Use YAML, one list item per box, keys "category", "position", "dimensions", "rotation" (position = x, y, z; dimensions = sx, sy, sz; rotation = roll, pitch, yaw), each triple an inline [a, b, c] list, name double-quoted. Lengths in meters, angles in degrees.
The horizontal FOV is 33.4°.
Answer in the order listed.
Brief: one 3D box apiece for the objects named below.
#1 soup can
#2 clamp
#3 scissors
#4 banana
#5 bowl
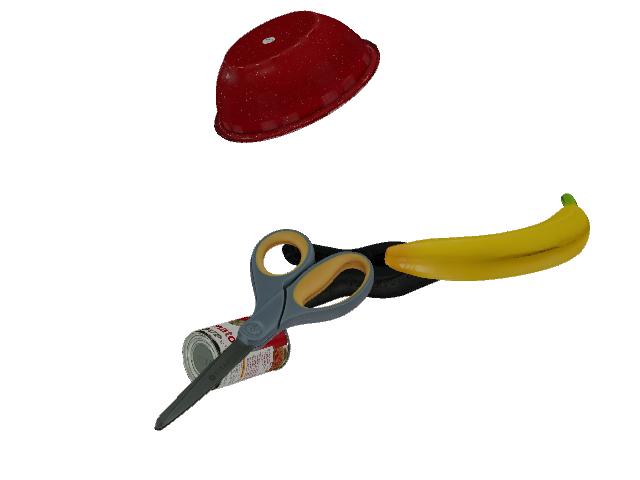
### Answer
- category: "soup can"
  position: [-0.093, 0.121, 1.172]
  dimensions: [0.069, 0.068, 0.102]
  rotation: [0, 8, 45]
- category: "clamp"
  position: [0.030, 0.035, 1.023]
  dimensions: [0.172, 0.039, 0.120]
  rotation: [-3, 35, 19]
- category: "scissors"
  position: [-0.052, 0.049, 0.723]
  dimensions: [0.201, 0.016, 0.096]
  rotation: [-27, 52, -30]
- category: "banana"
  position: [0.148, 0.005, 0.851]
  dimensions: [0.197, 0.037, 0.070]
  rotation: [-14, 22, -28]
- category: "bowl"
  position: [-0.032, -0.154, 0.936]
  dimensions: [0.162, 0.055, 0.162]
  rotation: [-21, 31, 13]
